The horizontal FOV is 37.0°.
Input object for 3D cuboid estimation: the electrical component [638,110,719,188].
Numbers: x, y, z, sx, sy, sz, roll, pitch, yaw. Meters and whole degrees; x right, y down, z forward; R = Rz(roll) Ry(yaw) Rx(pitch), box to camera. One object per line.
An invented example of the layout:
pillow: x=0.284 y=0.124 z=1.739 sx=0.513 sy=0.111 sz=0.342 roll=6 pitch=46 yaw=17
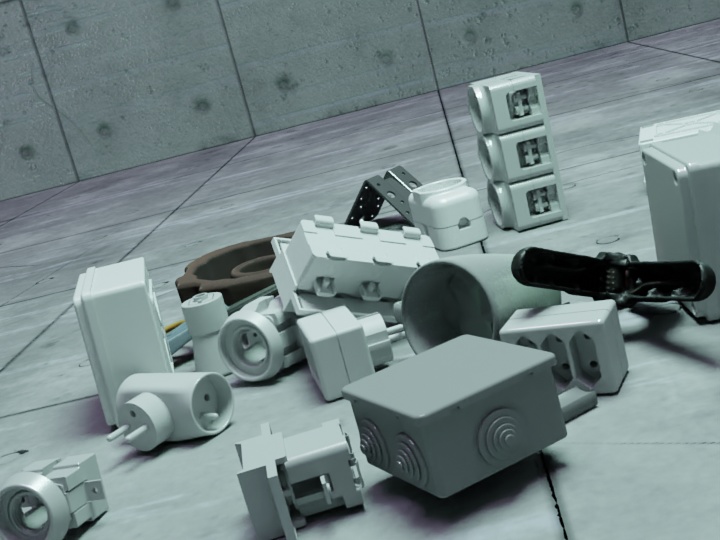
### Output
electrical component: x=0.350 y=-0.127 z=1.124 sx=0.109 sy=0.056 sz=0.108 roll=-11 pitch=14 yaw=18

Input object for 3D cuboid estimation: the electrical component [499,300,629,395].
electrical component: x=0.134 y=0.043 z=0.680 sx=0.066 sy=0.047 sz=0.077 roll=-8 pitch=15 yaw=27

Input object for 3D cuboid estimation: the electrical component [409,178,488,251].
electrical component: x=0.090 y=-0.061 z=1.128 sx=0.054 sy=0.059 sz=0.095 roll=-18 pitch=14 yaw=-13

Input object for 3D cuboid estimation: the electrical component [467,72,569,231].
electrical component: x=0.159 y=-0.123 z=1.112 sx=0.062 sy=0.150 sz=0.089 roll=-15 pitch=13 yaw=-4

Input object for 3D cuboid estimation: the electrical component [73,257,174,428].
electrical component: x=-0.183 y=0.054 z=0.849 sx=0.056 sy=0.108 sz=0.109 roll=-14 pitch=13 yaw=-9

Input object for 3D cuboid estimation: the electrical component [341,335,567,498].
electrical component: x=0.051 y=0.077 z=0.581 sx=0.100 sy=0.048 sz=0.100 roll=-21 pitch=13 yaw=-24

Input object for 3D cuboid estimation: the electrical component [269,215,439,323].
electrical component: x=0.000 y=0.000 z=0.847 sx=0.121 sy=0.063 sz=0.078 roll=6 pitch=42 yaw=-30

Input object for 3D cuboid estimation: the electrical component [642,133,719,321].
electrical component: x=0.242 y=-0.033 z=0.747 sx=0.056 sy=0.108 sz=0.108 roll=-11 pitch=14 yaw=4

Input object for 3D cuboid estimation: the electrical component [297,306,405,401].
electrical component: x=0.001 y=0.054 z=0.782 sx=0.077 sy=0.047 sz=0.066 roll=-17 pitch=13 yaw=-8

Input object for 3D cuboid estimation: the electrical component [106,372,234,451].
electrical component: x=-0.142 y=0.101 z=0.752 sx=0.077 sy=0.043 sz=0.079 roll=-5 pitch=17 yaw=37

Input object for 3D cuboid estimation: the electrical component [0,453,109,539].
electrical component: x=-0.188 y=0.139 z=0.645 sx=0.066 sy=0.048 sz=0.055 roll=-11 pitch=6 yaw=17

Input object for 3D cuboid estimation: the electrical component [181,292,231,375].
electrical component: x=-0.123 y=0.051 z=0.886 sx=0.044 sy=0.065 sz=0.044 roll=-14 pitch=13 yaw=3

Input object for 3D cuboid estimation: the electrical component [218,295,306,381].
electrical component: x=-0.075 y=0.053 z=0.846 sx=0.078 sy=0.058 sz=0.057 roll=-6 pitch=13 yaw=31

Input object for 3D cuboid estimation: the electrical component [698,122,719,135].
electrical component: x=0.346 y=-0.077 z=0.844 sx=0.105 sy=0.060 sz=0.186 roll=4 pitch=12 yaw=-6

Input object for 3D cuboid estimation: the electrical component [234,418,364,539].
electrical component: x=-0.032 y=0.113 z=0.590 sx=0.064 sy=0.042 sz=0.081 roll=-15 pitch=14 yaw=-5
